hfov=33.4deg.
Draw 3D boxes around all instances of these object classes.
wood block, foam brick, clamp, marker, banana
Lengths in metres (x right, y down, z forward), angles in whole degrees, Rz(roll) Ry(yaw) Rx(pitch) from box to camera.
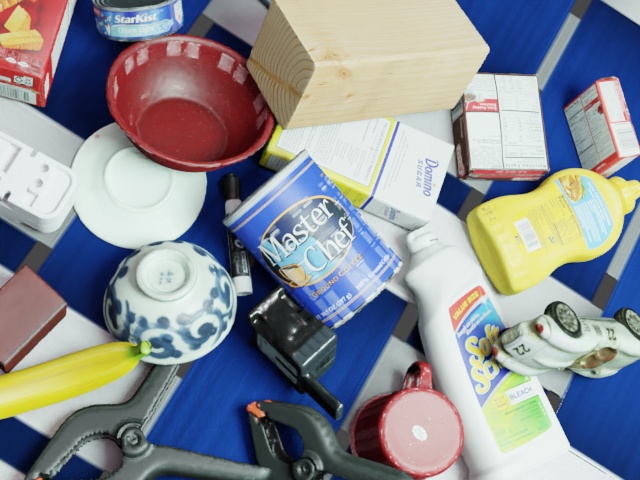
[{"bbox_3d":[0.047,-0.177,1.037,0.205,0.090,0.091,-12,59,-32],"label":"wood block"},{"bbox_3d":[-0.268,0.071,0.942,0.051,0.053,0.078,42,68,1],"label":"foam brick"},{"bbox_3d":[0.004,0.200,0.947,0.120,0.039,0.171,-41,71,11],"label":"clamp"},{"bbox_3d":[-0.155,0.185,0.940,0.209,0.036,0.165,-29,72,-19],"label":"clamp"},{"bbox_3d":[-0.081,-0.007,1.028,0.020,0.020,0.121,-3,75,-15],"label":"marker"},{"bbox_3d":[-0.241,0.122,0.926,0.197,0.069,0.037,-19,69,-8],"label":"banana"}]

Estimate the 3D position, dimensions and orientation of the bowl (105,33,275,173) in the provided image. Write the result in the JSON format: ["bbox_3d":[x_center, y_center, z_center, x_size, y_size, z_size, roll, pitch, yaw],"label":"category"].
[{"bbox_3d":[-0.126,-0.119,1.017,0.162,0.055,0.162,9,54,-13],"label":"bowl"}]

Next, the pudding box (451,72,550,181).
[{"bbox_3d":[0.187,-0.118,1.116,0.090,0.039,0.113,1,76,-14],"label":"pudding box"}]

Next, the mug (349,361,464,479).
[{"bbox_3d":[0.084,0.169,0.984,0.093,0.082,0.117,18,71,-8],"label":"mug"}]

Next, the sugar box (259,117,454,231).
[{"bbox_3d":[0.038,-0.085,1.066,0.176,0.048,0.093,25,68,-9],"label":"sugar box"}]

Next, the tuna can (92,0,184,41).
[{"bbox_3d":[-0.176,-0.222,1.034,0.086,0.086,0.034,-13,121,-17],"label":"tuna can"}]

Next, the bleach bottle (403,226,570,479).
[{"bbox_3d":[0.140,0.106,1.026,0.102,0.068,0.251,-20,78,-26],"label":"bleach bottle"}]

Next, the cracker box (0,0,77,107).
[{"bbox_3d":[-0.314,-0.252,1.014,0.164,0.072,0.213,15,71,-10],"label":"cracker box"}]

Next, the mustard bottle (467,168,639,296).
[{"bbox_3d":[0.251,-0.021,1.092,0.191,0.058,0.096,-23,81,-18],"label":"mustard bottle"}]

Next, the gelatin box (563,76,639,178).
[{"bbox_3d":[0.297,-0.116,1.124,0.030,0.073,0.089,-9,76,-17],"label":"gelatin box"}]

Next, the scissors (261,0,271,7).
[{"bbox_3d":[-0.067,-0.246,1.103,0.096,0.016,0.202,-27,82,-18],"label":"scissors"}]

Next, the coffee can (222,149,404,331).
[{"bbox_3d":[-0.007,0.001,0.990,0.102,0.103,0.140,-43,96,-21],"label":"coffee can"}]
